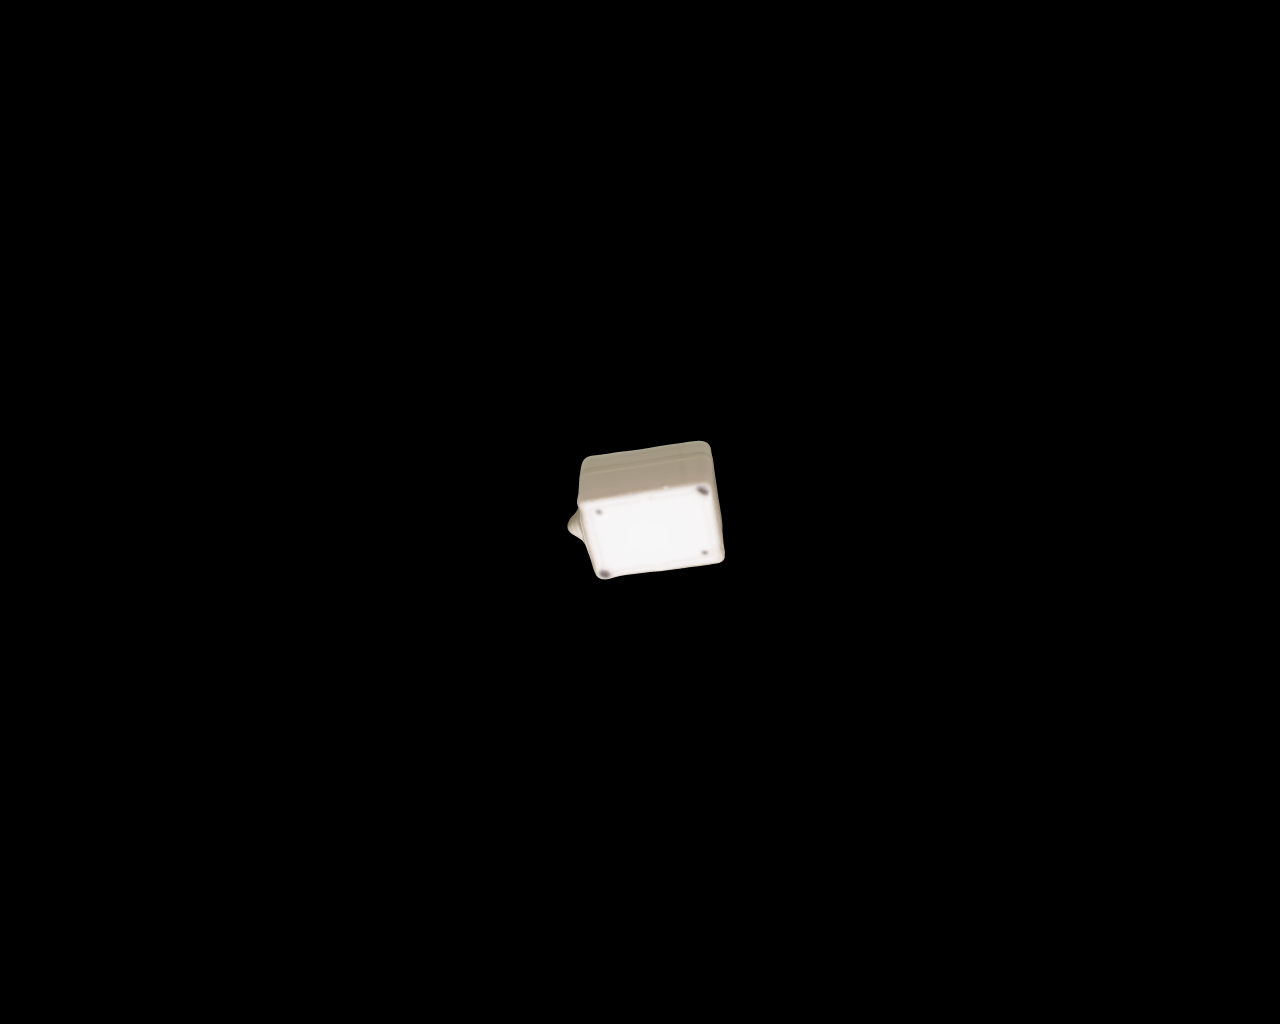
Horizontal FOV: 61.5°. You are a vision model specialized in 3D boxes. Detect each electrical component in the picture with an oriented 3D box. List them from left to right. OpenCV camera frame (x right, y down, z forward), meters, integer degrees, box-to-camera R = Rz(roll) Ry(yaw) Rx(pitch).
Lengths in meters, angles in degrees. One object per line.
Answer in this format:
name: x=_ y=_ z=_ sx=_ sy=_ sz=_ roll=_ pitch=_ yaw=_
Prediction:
electrical component: x=0.001 y=-0.003 z=0.650 sx=0.096 sy=0.061 sz=0.061 roll=-8 pitch=34 yaw=5
